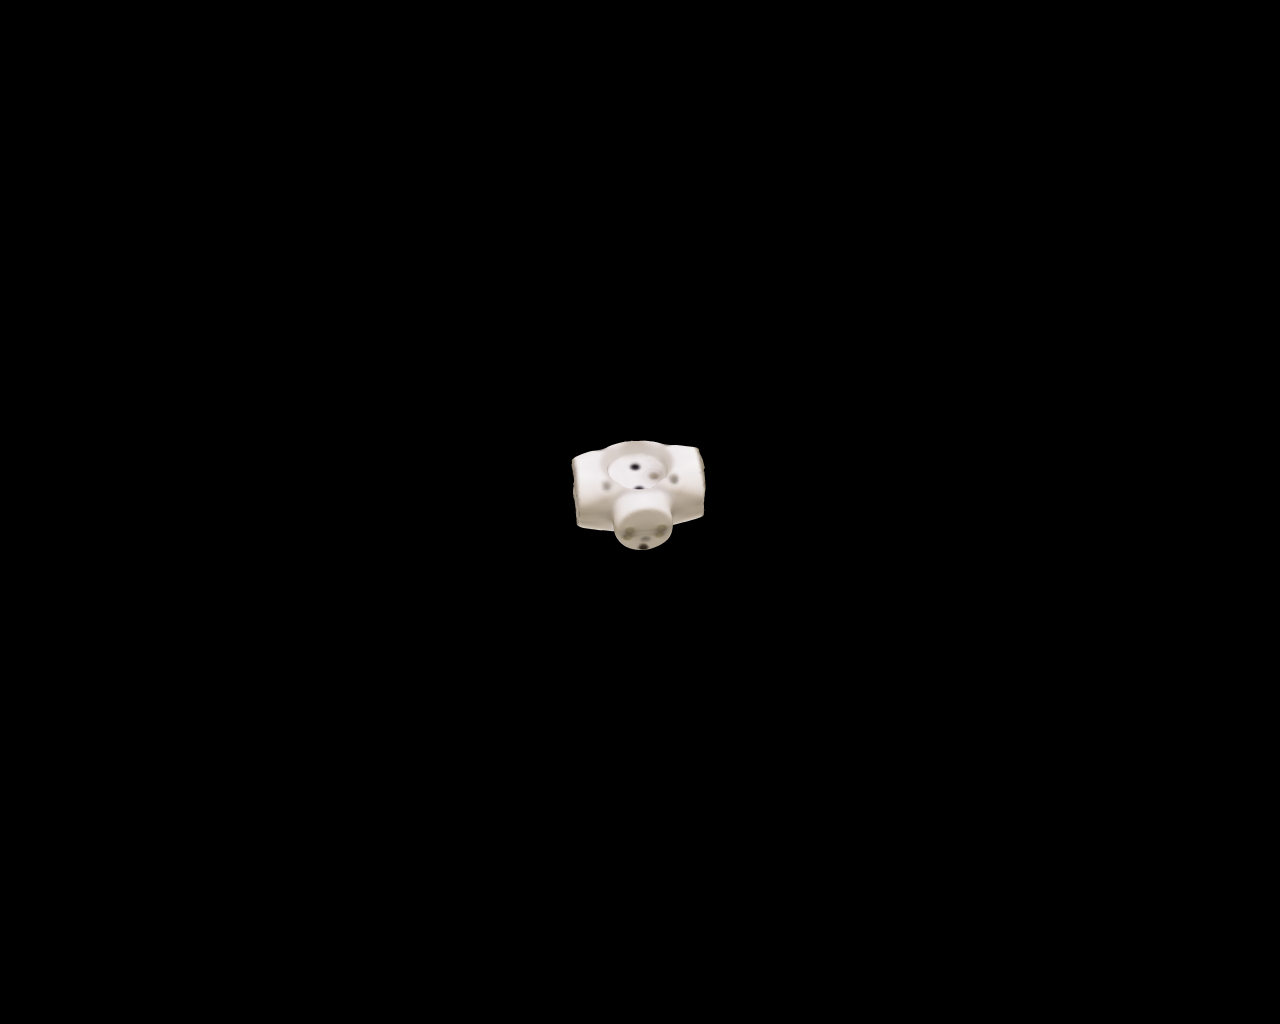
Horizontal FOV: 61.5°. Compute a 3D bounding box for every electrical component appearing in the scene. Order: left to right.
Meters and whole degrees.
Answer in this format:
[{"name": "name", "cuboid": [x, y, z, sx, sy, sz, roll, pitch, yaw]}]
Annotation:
[{"name": "electrical component", "cuboid": [0.001, -0.003, 0.650, 0.077, 0.079, 0.044, -4, -43, -4]}]
